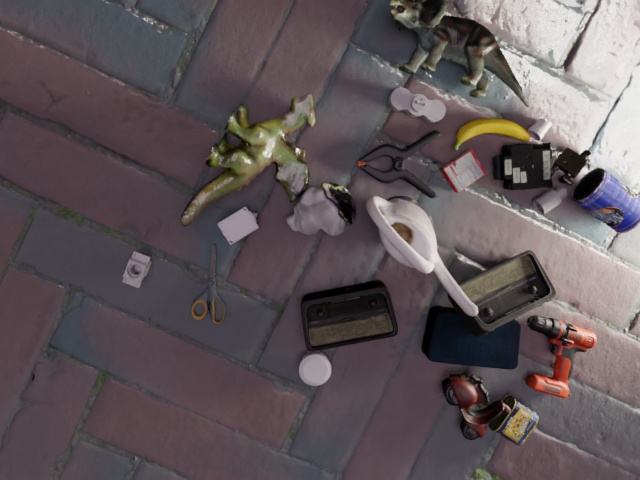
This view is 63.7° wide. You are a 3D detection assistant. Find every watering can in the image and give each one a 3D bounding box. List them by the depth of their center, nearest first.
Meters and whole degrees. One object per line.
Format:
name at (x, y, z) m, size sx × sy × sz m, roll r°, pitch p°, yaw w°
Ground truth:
watering can at (0.234, 0.017, 1.200) m, size 0.346 × 0.228 × 0.103 m, roll 44°, pitch 113°, yaw -8°

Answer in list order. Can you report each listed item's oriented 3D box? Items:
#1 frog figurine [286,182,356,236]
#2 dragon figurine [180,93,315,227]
frog figurine at (0.004, -0.063, 1.255) m, size 0.136 × 0.125 × 0.157 m, roll 46°, pitch 129°, yaw -14°
dragon figurine at (-0.136, -0.175, 1.218) m, size 0.242 × 0.122 × 0.411 m, roll 26°, pitch 87°, yaw -13°
